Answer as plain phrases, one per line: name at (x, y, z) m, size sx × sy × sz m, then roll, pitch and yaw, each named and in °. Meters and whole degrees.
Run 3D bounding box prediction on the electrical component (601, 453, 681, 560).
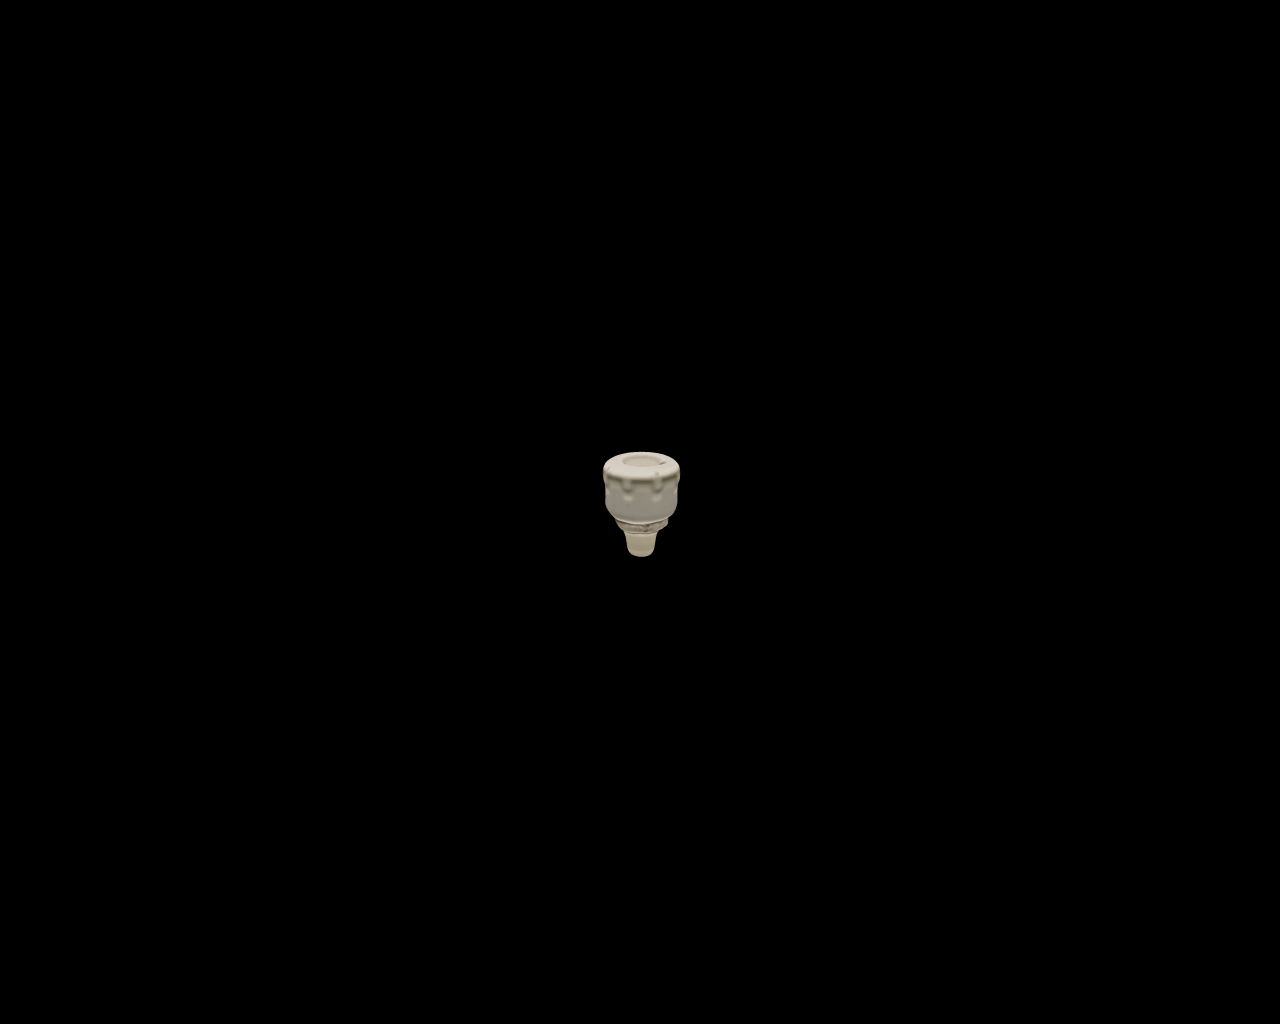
electrical component at (0.001, -0.003, 0.650) m, size 0.048 × 0.062 × 0.048 m, roll 0°, pitch 19°, yaw 0°
